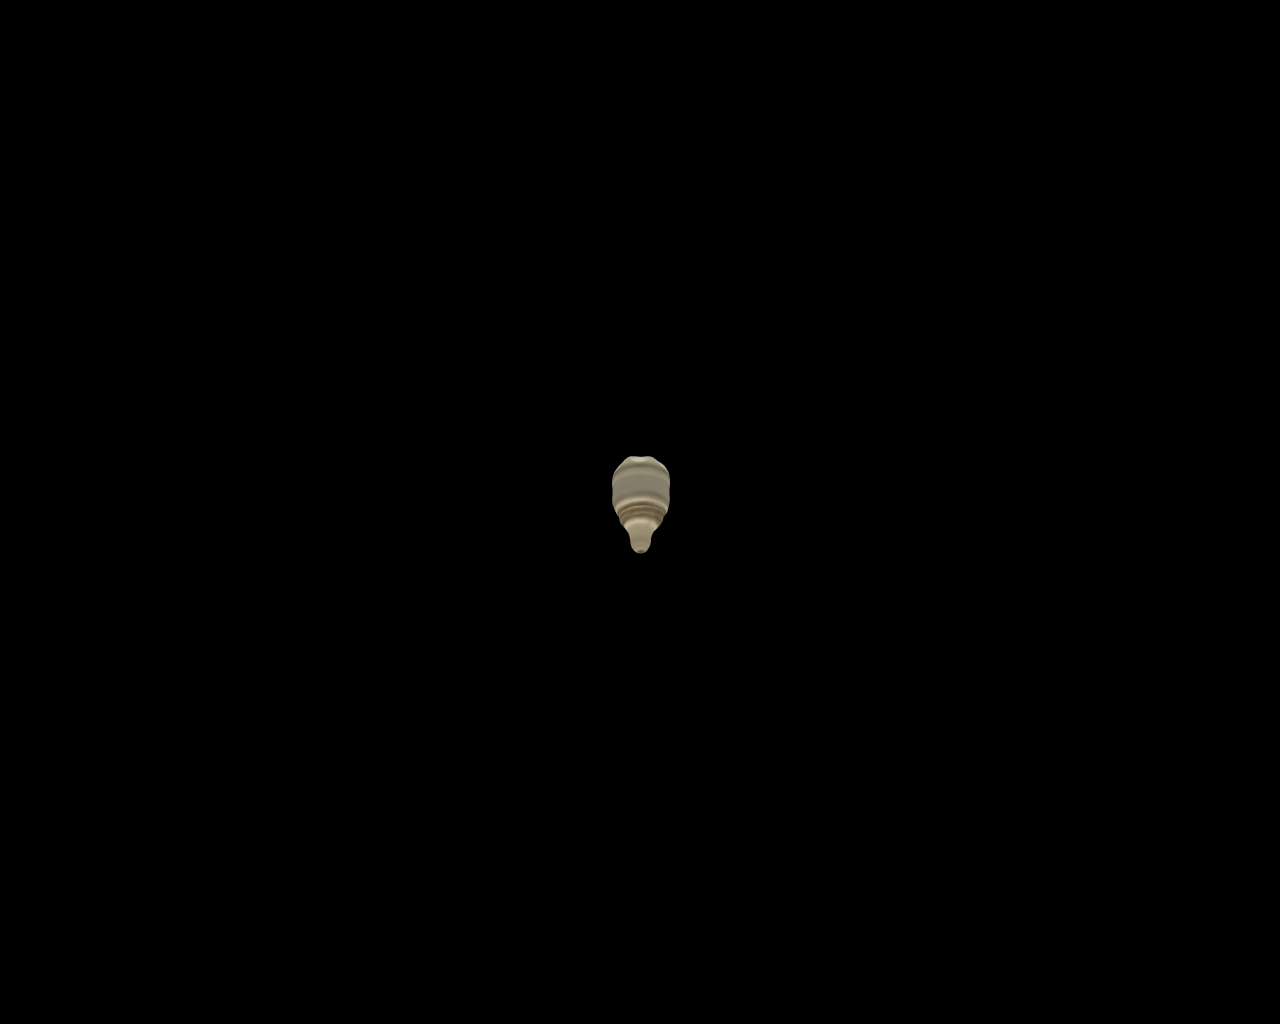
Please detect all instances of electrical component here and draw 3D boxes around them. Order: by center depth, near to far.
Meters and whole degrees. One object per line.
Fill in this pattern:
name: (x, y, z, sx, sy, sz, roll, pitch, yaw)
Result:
electrical component: (0.001, -0.003, 0.650, 0.035, 0.061, 0.035, 0, -30, 0)
